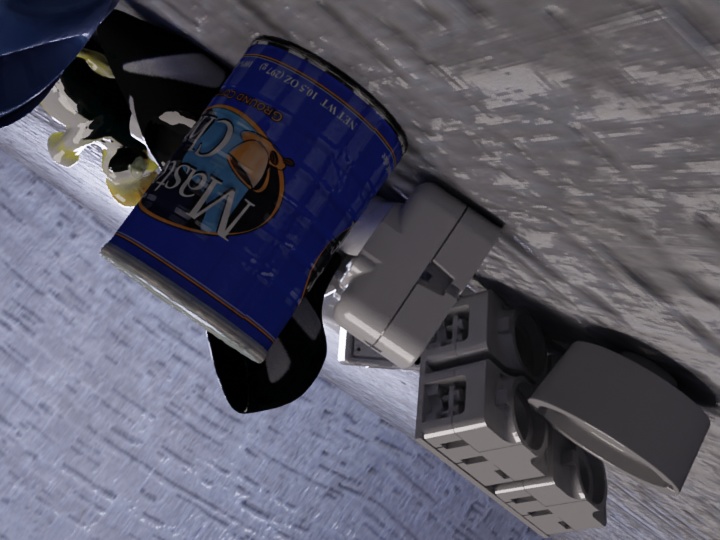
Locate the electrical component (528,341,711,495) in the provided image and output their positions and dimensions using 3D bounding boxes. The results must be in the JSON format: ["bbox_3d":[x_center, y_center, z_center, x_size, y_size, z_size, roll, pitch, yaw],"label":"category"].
[{"bbox_3d":[0.168,0.087,0.681,0.108,0.060,0.108,33,171,6],"label":"electrical component"}]

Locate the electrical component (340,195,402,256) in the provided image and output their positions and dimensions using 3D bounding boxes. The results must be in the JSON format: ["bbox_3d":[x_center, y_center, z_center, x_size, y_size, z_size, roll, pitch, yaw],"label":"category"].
[{"bbox_3d":[0.017,-0.027,0.690,0.044,0.044,0.065,40,165,-34],"label":"electrical component"}]

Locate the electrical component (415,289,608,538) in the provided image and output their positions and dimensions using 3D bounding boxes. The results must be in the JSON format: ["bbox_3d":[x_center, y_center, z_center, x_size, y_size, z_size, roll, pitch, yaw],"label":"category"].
[{"bbox_3d":[0.117,0.106,0.772,0.060,0.105,0.186,-17,139,31],"label":"electrical component"}]

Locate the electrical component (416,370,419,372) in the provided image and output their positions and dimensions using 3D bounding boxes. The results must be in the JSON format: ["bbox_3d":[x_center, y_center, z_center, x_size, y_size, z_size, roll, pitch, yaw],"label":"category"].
[{"bbox_3d":[0.057,0.061,0.960,0.078,0.058,0.057,38,173,-18],"label":"electrical component"}]

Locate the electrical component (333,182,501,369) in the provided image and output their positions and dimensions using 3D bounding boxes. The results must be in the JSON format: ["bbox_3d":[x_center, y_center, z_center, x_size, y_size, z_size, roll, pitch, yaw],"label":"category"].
[{"bbox_3d":[0.029,0.001,0.614,0.059,0.095,0.053,34,171,0],"label":"electrical component"}]

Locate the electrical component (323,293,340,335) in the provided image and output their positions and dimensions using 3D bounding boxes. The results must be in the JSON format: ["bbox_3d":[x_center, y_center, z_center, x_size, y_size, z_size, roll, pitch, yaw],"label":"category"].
[{"bbox_3d":[0.005,0.038,1.006,0.096,0.061,0.061,39,170,-28],"label":"electrical component"}]

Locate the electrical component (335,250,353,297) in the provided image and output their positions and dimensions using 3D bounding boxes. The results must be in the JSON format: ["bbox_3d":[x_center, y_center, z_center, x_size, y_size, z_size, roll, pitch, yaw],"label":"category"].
[{"bbox_3d":[0.000,0.000,0.880,0.066,0.048,0.055,36,163,-13],"label":"electrical component"}]

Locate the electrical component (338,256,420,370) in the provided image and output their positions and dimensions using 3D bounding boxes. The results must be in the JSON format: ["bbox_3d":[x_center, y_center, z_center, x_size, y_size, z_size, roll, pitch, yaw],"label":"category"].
[{"bbox_3d":[0.019,0.027,0.822,0.062,0.096,0.061,5,173,-7],"label":"electrical component"}]

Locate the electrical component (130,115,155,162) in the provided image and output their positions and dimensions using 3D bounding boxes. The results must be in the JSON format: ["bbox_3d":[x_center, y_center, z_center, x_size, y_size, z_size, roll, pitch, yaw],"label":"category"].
[{"bbox_3d":[-0.142,-0.104,0.808,0.074,0.052,0.138,32,171,13],"label":"electrical component"}]

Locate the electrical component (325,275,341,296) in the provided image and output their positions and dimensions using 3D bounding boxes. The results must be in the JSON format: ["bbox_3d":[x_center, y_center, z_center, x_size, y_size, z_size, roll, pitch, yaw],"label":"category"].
[{"bbox_3d":[-0.079,-0.012,0.909,0.105,0.060,0.186,63,170,0],"label":"electrical component"}]
